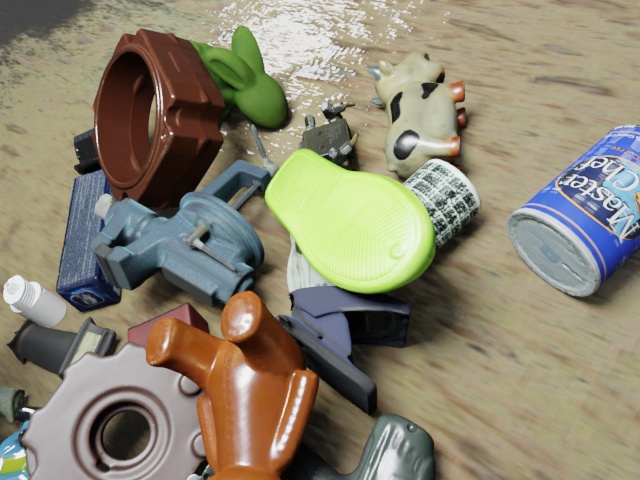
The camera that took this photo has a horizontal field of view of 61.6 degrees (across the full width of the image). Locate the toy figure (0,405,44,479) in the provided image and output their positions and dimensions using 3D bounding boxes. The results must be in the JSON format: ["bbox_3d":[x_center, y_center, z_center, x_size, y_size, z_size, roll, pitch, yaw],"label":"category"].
[{"bbox_3d":[-0.288,0.258,0.535,0.089,0.082,0.180,-16,50,11],"label":"toy figure"}]

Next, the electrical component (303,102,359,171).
[{"bbox_3d":[0.014,-0.132,0.691,0.078,0.045,0.102,-9,60,14],"label":"electrical component"}]

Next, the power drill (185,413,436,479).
[{"bbox_3d":[-0.016,0.239,0.450,0.208,0.085,0.232,14,61,32],"label":"power drill"}]

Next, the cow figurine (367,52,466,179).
[{"bbox_3d":[0.120,-0.160,0.681,0.127,0.085,0.195,2,58,14],"label":"cow figurine"}]

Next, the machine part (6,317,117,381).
[{"bbox_3d":[-0.318,0.133,0.661,0.139,0.039,0.084,4,67,20],"label":"machine part"}]

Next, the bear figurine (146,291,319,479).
[{"bbox_3d":[-0.068,0.159,0.406,0.120,0.131,0.196,-18,45,26],"label":"bear figurine"}]

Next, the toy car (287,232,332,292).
[{"bbox_3d":[-0.001,-0.002,0.627,0.074,0.056,0.202,-12,54,12],"label":"toy car"}]

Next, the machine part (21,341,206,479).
[{"bbox_3d":[-0.187,0.187,0.515,0.179,0.056,0.179,4,70,-10],"label":"machine part"}]

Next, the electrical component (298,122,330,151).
[{"bbox_3d":[0.002,-0.132,0.738,0.063,0.021,0.094,-5,57,17],"label":"electrical component"}]

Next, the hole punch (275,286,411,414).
[{"bbox_3d":[0.024,0.090,0.512,0.116,0.142,0.092,30,72,19],"label":"hole punch"}]

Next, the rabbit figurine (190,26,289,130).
[{"bbox_3d":[-0.121,-0.230,0.787,0.170,0.159,0.121,22,55,14],"label":"rabbit figurine"}]

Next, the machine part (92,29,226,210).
[{"bbox_3d":[-0.226,-0.158,0.722,0.201,0.087,0.201,-48,60,36],"label":"machine part"}]

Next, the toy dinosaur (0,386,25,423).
[{"bbox_3d":[-0.441,0.132,0.545,0.192,0.404,0.131,-3,26,-6],"label":"toy dinosaur"}]

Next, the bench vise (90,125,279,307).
[{"bbox_3d":[-0.143,-0.027,0.650,0.224,0.128,0.240,20,53,26],"label":"bench vise"}]

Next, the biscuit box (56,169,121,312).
[{"bbox_3d":[-0.307,-0.004,0.737,0.063,0.059,0.203,-16,52,7],"label":"biscuit box"}]

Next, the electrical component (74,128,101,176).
[{"bbox_3d":[-0.340,-0.136,0.832,0.048,0.074,0.119,-23,56,3],"label":"electrical component"}]
